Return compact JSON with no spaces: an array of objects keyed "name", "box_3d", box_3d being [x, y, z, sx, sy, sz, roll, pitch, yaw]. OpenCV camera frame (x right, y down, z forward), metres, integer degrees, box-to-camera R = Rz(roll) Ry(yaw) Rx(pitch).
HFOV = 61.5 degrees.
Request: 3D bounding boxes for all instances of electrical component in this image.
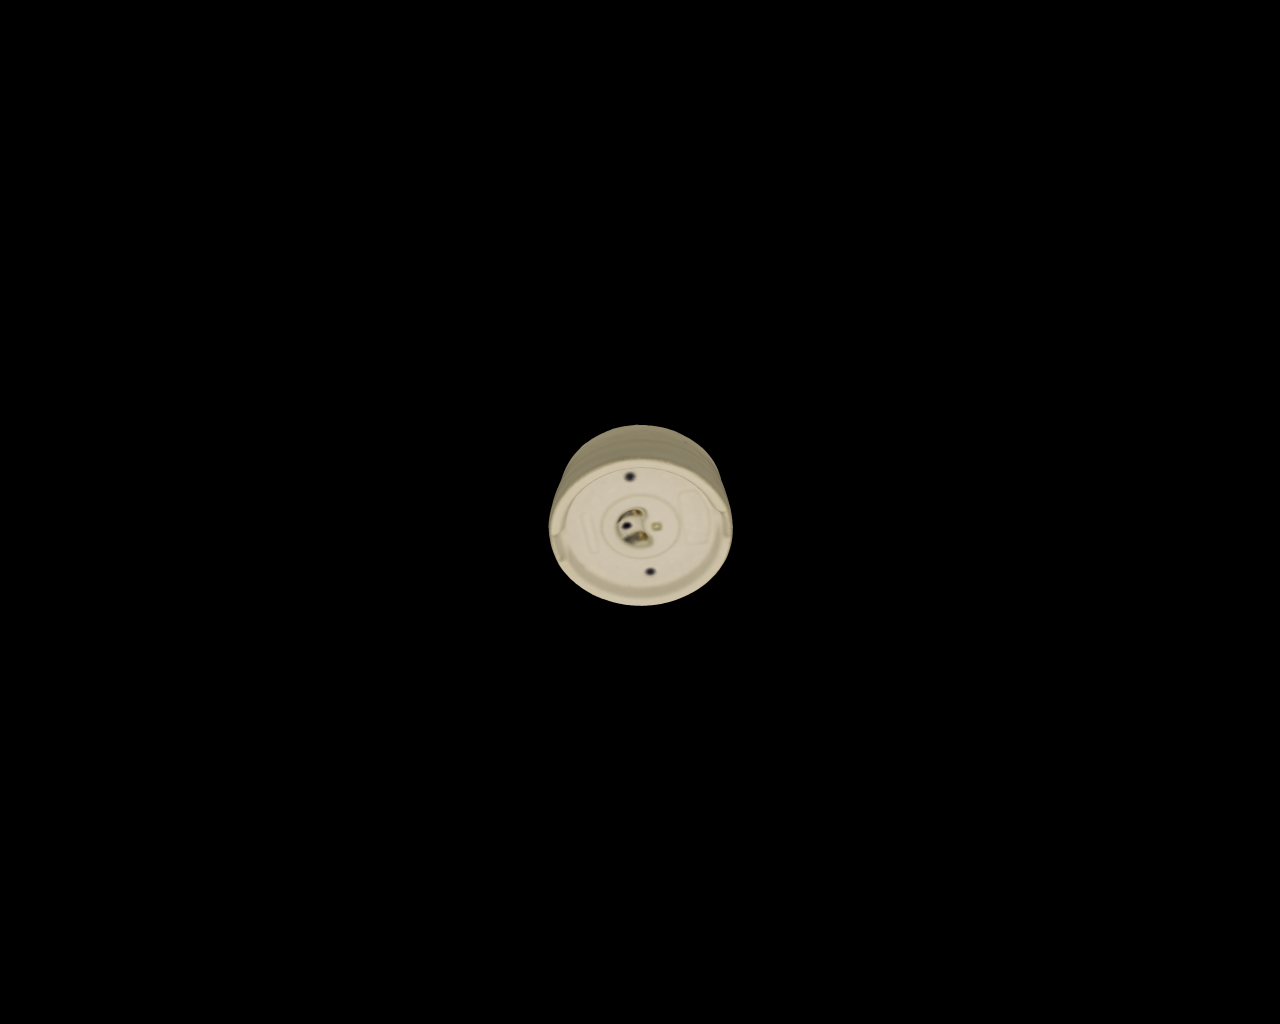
[{"name":"electrical component","box_3d":[0.001,-0.003,0.650,0.108,0.108,0.060,0,35,0]}]
